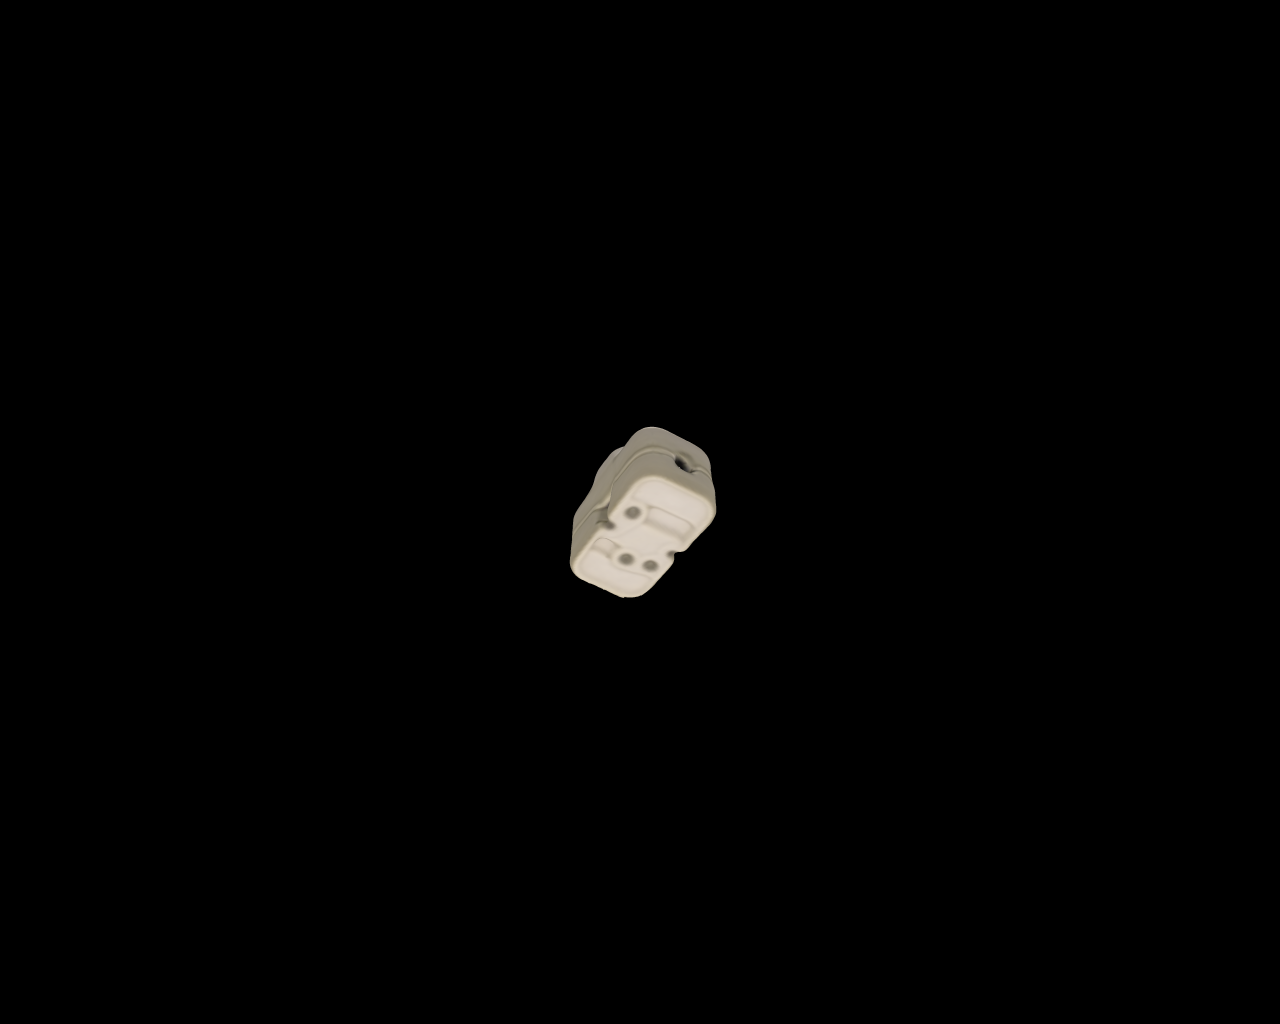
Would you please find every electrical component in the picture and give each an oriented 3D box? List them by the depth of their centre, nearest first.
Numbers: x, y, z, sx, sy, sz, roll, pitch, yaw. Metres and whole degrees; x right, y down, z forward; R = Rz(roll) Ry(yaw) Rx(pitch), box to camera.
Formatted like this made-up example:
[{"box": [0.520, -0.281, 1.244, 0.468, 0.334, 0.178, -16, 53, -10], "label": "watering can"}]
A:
[{"box": [0.001, -0.003, 0.650, 0.054, 0.059, 0.095, 25, -54, -20], "label": "electrical component"}]
